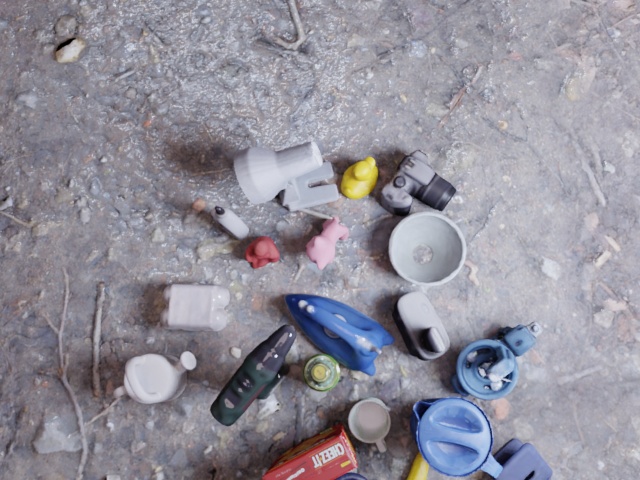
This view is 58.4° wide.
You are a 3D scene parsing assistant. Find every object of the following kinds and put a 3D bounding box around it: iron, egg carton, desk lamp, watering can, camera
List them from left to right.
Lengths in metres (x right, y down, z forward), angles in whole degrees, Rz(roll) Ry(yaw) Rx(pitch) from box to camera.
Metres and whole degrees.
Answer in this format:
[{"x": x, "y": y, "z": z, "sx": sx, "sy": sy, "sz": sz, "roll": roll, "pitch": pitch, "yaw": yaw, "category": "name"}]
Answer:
[{"x": -0.340, "y": 0.278, "z": 1.170, "sx": 0.101, "sy": 0.194, "sz": 0.173, "roll": 43, "pitch": 83, "yaw": 11, "category": "watering can"}, {"x": -0.274, "y": 0.147, "z": 1.261, "sx": 0.150, "sy": 0.069, "sz": 0.107, "roll": 1, "pitch": 77, "yaw": 3, "category": "egg carton"}, {"x": -0.069, "y": -0.143, "z": 1.243, "sx": 0.203, "sy": 0.213, "sz": 0.118, "roll": -14, "pitch": 77, "yaw": 0, "category": "desk lamp"}, {"x": 0.026, "y": 0.178, "z": 1.204, "sx": 0.258, "sy": 0.141, "sz": 0.119, "roll": 30, "pitch": 80, "yaw": 9, "category": "iron"}, {"x": 0.225, "y": -0.115, "z": 1.282, "sx": 0.136, "sy": 0.101, "sz": 0.143, "roll": 35, "pitch": 81, "yaw": 9, "category": "camera"}]

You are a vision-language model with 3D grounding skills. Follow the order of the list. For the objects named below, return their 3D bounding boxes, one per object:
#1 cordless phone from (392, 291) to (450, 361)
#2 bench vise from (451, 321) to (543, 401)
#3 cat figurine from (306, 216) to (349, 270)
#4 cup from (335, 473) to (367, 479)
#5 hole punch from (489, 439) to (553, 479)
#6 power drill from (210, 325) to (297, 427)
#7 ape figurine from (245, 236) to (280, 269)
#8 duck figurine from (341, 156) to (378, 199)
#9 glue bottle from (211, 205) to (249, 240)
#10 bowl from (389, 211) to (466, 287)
[{"x": 0.214, "y": 0.173, "z": 1.175, "sx": 0.094, "sy": 0.185, "sz": 0.147, "roll": -28, "pitch": 77, "yaw": -4, "category": "cordless phone"}, {"x": 0.354, "y": 0.227, "z": 1.139, "sx": 0.121, "sy": 0.220, "sz": 0.207, "roll": 33, "pitch": 81, "yaw": 9, "category": "bench vise"}, {"x": 0.012, "y": 0.004, "z": 1.256, "sx": 0.067, "sy": 0.118, "sz": 0.128, "roll": 27, "pitch": 80, "yaw": 8, "category": "cat figurine"}, {"x": 0.050, "y": 0.507, "z": 1.153, "sx": 0.117, "sy": 0.095, "sz": 0.092, "roll": 15, "pitch": 78, "yaw": 6, "category": "cup"}, {"x": 0.406, "y": 0.467, "z": 1.149, "sx": 0.109, "sy": 0.091, "sz": 0.101, "roll": -42, "pitch": 79, "yaw": -7, "category": "hole punch"}, {"x": -0.121, "y": 0.268, "z": 1.156, "sx": 0.075, "sy": 0.208, "sz": 0.230, "roll": 38, "pitch": 82, "yaw": 10, "category": "power drill"}, {"x": -0.128, "y": 0.024, "z": 1.271, "sx": 0.077, "sy": 0.092, "sz": 0.076, "roll": 17, "pitch": 79, "yaw": 6, "category": "ape figurine"}, {"x": 0.090, "y": -0.146, "z": 1.303, "sx": 0.077, "sy": 0.086, "sz": 0.104, "roll": 39, "pitch": 82, "yaw": 10, "category": "duck figurine"}, {"x": -0.205, "y": -0.047, "z": 1.248, "sx": 0.078, "sy": 0.173, "sz": 0.037, "roll": 31, "pitch": 81, "yaw": 9, "category": "glue bottle"}, {"x": 0.233, "y": 0.025, "z": 1.264, "sx": 0.167, "sy": 0.075, "sz": 0.167, "roll": 0, "pitch": 77, "yaw": 2, "category": "bowl"}]
